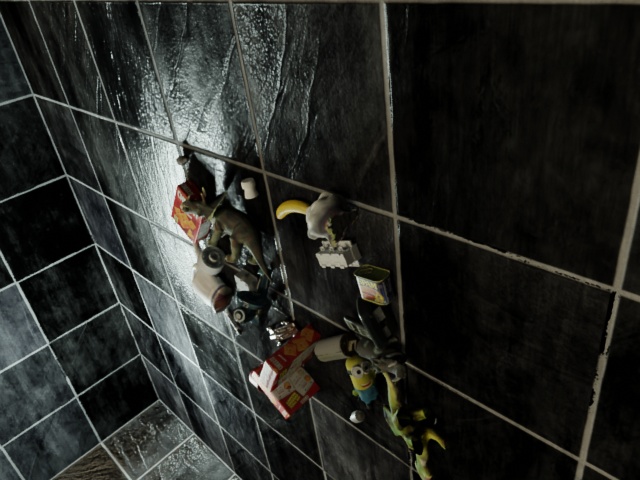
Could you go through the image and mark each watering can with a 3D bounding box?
[{"bbox_3d":[-0.464,0.167,2.144,0.227,0.105,0.339,37,140,25],"label":"watering can"}]

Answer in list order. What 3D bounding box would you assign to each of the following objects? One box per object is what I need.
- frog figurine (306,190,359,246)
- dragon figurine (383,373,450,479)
[{"bbox_3d":[0.004,-0.069,1.378,0.161,0.122,0.136,31,106,45],"label":"frog figurine"},{"bbox_3d":[0.249,0.555,1.585,0.413,0.123,0.239,62,155,10],"label":"dragon figurine"}]
